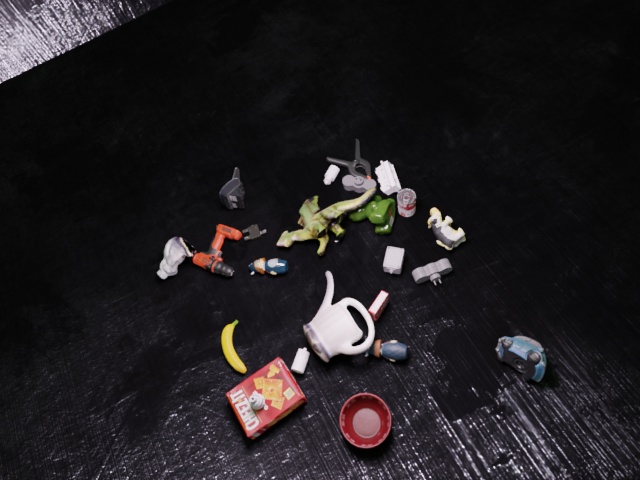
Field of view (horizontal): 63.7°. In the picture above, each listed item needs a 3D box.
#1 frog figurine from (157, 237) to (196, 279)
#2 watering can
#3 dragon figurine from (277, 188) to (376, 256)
[{"bbox_3d":[-0.575,0.067,1.993,0.159,0.121,0.139,-36,28,0],"label":"frog figurine"},{"bbox_3d":[0.041,0.271,1.775,0.225,0.102,0.354,-33,47,-7],"label":"watering can"},{"bbox_3d":[0.006,-0.099,1.968,0.411,0.120,0.247,-43,47,-5],"label":"dragon figurine"}]
